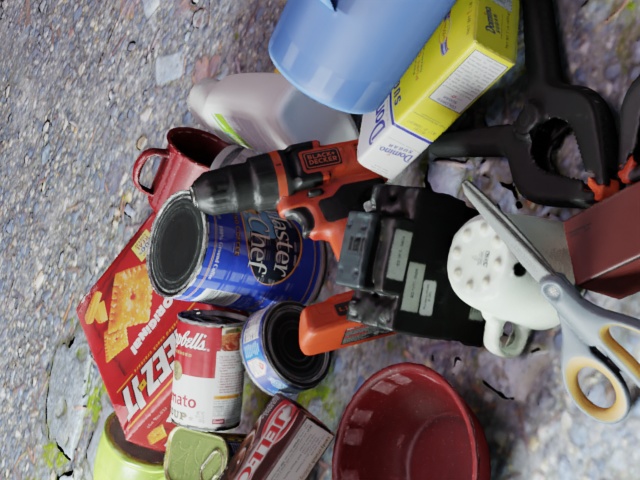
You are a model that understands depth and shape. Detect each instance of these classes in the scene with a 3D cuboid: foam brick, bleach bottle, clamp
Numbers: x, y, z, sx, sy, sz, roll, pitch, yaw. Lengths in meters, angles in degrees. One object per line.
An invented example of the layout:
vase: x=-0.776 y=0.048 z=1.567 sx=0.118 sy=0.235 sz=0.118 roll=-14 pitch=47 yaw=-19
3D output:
foam brick: x=0.215 y=0.000 z=0.730 sx=0.078 sy=0.051 sz=0.053 roll=-32 pitch=54 yaw=42
bleach bottle: x=-0.069 y=-0.132 z=1.085 sx=0.068 sy=0.102 sz=0.251 roll=-49 pitch=35 yaw=-15
clamp: x=0.253 y=-0.118 z=0.728 sx=0.172 sy=0.039 sz=0.120 roll=-53 pitch=43 yaw=27
clamp: x=0.163 y=-0.083 z=0.831 sx=0.165 sy=0.036 sz=0.210 roll=-54 pitch=40 yaw=29

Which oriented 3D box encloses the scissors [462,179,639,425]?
scissors: x=0.160 y=0.051 z=0.738 sx=0.202 sy=0.016 sz=0.096 roll=38 pitch=130 yaw=17

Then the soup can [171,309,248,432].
soup can: x=-0.104 y=0.121 z=1.002 sx=0.069 sy=0.068 sz=0.102 roll=13 pitch=100 yaw=52

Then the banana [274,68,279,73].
banana: x=0.016 y=-0.169 z=1.045 sx=0.198 sy=0.037 sz=0.069 roll=-15 pitch=39 yaw=45

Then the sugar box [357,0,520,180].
sugar box: x=0.094 y=-0.134 z=0.883 sx=0.177 sy=0.048 sz=0.093 roll=-42 pitch=29 yaw=46

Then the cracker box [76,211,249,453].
cracker box: x=-0.168 y=0.092 z=1.144 sx=0.164 sy=0.072 sz=0.214 roll=-49 pitch=44 yaw=14

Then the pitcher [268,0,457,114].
pitcher: x=0.052 y=-0.220 z=0.820 sx=0.243 sy=0.149 sz=0.145 roll=-57 pitch=25 yaw=29

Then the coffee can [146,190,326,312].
coffee can: x=-0.080 y=0.016 z=1.021 sx=0.103 sy=0.140 sz=0.103 roll=-19 pitch=66 yaw=48

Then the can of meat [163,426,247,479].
can of meat: x=-0.086 y=0.213 z=1.016 sx=0.102 sy=0.083 sz=0.057 roll=0 pitch=80 yaw=51

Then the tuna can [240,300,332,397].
tuna can: x=-0.030 y=0.099 z=0.979 sx=0.034 sy=0.086 sz=0.086 roll=-27 pitch=59 yaw=43

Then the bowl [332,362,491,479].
bowl: x=0.081 y=0.180 z=0.841 sx=0.162 sy=0.055 sz=0.162 roll=-19 pitch=66 yaw=48

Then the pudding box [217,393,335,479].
pudding box: x=-0.043 y=0.193 z=0.914 sx=0.113 sy=0.039 sz=0.090 roll=-58 pitch=17 yaw=-6

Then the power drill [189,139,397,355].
power drill: x=-0.006 y=0.001 z=0.923 sx=0.057 sy=0.184 sz=0.188 roll=100 pitch=155 yaw=-63

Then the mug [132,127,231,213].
mug: x=-0.146 y=-0.066 z=1.152 sx=0.082 sy=0.117 sz=0.093 roll=-63 pitch=37 yaw=25
